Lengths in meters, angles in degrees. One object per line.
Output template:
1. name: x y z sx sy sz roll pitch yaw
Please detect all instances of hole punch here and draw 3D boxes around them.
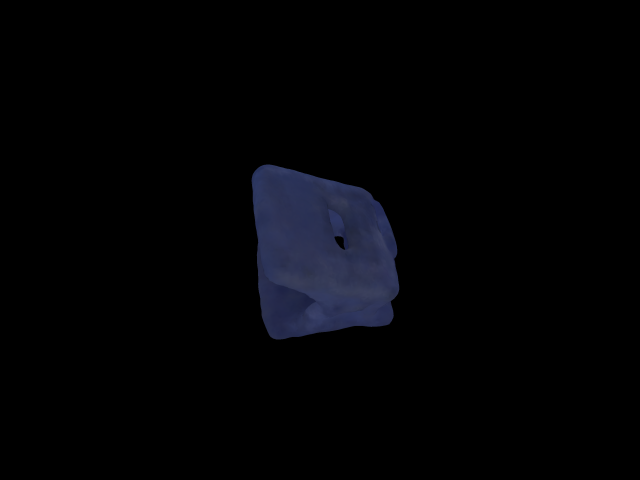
1. hole punch: 0.004 0.001 0.400 0.101 0.091 0.108 -7 50 -6
